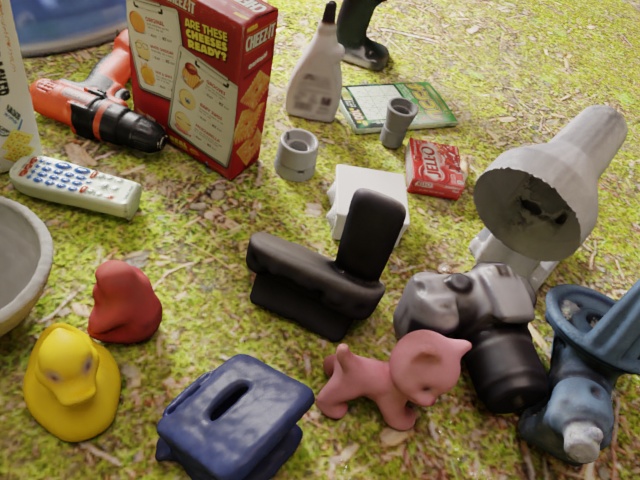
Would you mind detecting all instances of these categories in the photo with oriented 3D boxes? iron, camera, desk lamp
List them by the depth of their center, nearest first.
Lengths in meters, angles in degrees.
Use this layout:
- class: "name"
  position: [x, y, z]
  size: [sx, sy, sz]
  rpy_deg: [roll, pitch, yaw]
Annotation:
- class: "camera"
  position: [0.164, 0.097, 0.577]
  size: [0.143, 0.101, 0.136]
  rpy_deg: [0, 50, -15]
- class: "desk lamp"
  position: [0.249, -0.040, 0.643]
  size: [0.117, 0.213, 0.204]
  rpy_deg: [38, 51, 19]
- class: "iron"
  position: [-0.367, -0.357, 0.806]
  size: [0.118, 0.141, 0.259]
  rpy_deg: [37, 51, 18]

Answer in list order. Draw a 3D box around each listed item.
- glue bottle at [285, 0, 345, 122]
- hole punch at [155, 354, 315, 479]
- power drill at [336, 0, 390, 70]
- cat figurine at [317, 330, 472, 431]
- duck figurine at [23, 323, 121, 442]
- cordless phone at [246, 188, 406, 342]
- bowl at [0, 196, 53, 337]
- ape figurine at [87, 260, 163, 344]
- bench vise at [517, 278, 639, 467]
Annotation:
- class: "glue bottle"
  position: [0.001, -0.243, 0.782]
  size: [0.078, 0.173, 0.037]
  rpy_deg: [11, 48, -4]
- class: "hole punch"
  position: [-0.072, 0.150, 0.474]
  size: [0.101, 0.091, 0.109]
  rpy_deg: [37, 51, 18]
- class: "power drill"
  position: [0.091, -0.384, 0.905]
  size: [0.229, 0.208, 0.076]
  rpy_deg: [19, 48, 2]
- class: "cat figurine"
  position: [0.070, 0.117, 0.522]
  size: [0.128, 0.118, 0.067]
  rpy_deg: [10, 48, -6]
- class: "duck figurine"
  position: [-0.211, 0.106, 0.479]
  size: [0.078, 0.086, 0.104]
  rpy_deg: [-17, 56, -27]
- class: "cordless phone"
  position: [0.005, 0.002, 0.560]
  size: [0.147, 0.185, 0.094]
  rpy_deg: [21, 48, 4]
- class: "bowl"
  position: [-0.325, 0.039, 0.515]
  size: [0.167, 0.075, 0.167]
  rpy_deg: [8, 48, -8]
- class: "ape figurine"
  position: [-0.184, 0.052, 0.530]
  size: [0.076, 0.092, 0.078]
  rpy_deg: [29, 49, 12]
- class: "bench vise"
  position: [0.276, 0.100, 0.523]
  size: [0.121, 0.220, 0.207]
  rpy_deg: [14, 48, -3]
